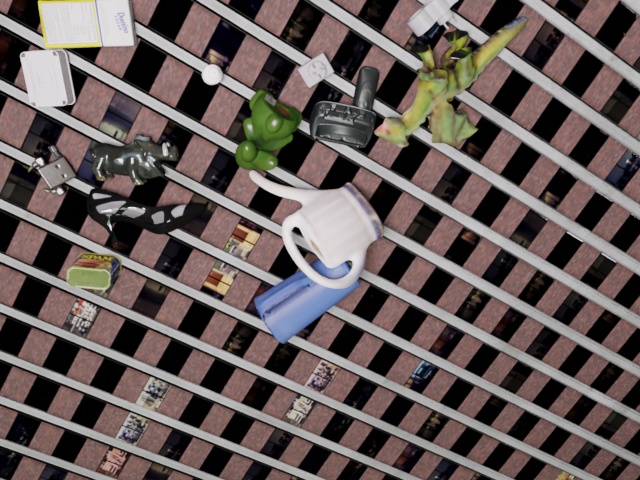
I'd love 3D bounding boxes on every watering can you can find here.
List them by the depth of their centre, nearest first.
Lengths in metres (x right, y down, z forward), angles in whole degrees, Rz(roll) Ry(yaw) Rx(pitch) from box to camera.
[{"bbox_3d":[0.004,-0.060,1.191,0.226,0.102,0.350,-31,81,-15],"label":"watering can"}]

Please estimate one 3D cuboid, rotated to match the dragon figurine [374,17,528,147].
[{"bbox_3d":[0.308,-0.331,1.167,0.412,0.124,0.237,-23,129,-11],"label":"dragon figurine"}]
